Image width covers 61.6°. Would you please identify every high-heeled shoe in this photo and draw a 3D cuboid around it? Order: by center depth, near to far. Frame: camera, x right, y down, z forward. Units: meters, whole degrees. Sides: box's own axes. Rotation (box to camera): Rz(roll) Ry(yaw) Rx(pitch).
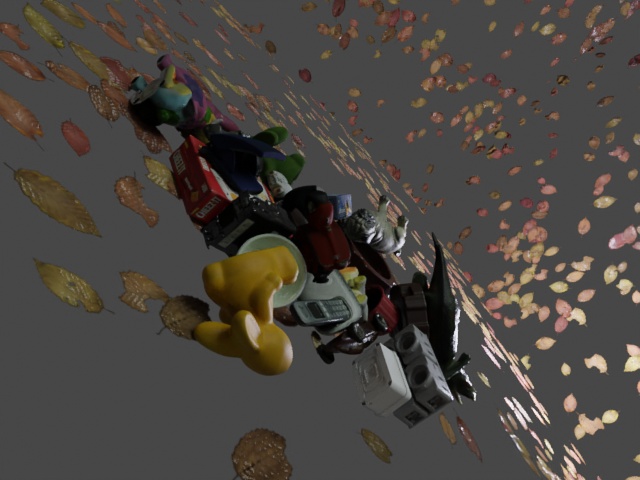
[{"bbox_3d":[-0.002,-0.003,1.122,0.248,0.145,0.086,45,18,-30],"label":"high-heeled shoe"}]

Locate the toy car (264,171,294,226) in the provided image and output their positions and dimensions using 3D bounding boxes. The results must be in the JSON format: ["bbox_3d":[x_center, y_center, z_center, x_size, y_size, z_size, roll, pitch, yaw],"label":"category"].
[{"bbox_3d":[-0.071,-0.070,1.171,0.201,0.056,0.074,69,-2,-54],"label":"toy car"}]

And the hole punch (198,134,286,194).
[{"bbox_3d":[-0.136,-0.152,0.964,0.116,0.092,0.142,46,20,10],"label":"hole punch"}]

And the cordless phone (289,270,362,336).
[{"bbox_3d":[-0.018,0.105,0.973,0.184,0.089,0.147,11,42,-59],"label":"cordless phone"}]

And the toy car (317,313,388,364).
[{"bbox_3d":[0.066,0.185,0.996,0.053,0.089,0.202,59,18,12],"label":"toy car"}]

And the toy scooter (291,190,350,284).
[{"bbox_3d":[0.003,0.017,0.919,0.075,0.183,0.135,-16,59,-22],"label":"toy scooter"}]

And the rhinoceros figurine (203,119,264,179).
[{"bbox_3d":[-0.179,-0.171,1.099,0.073,0.112,0.190,61,11,27],"label":"rhinoceros figurine"}]

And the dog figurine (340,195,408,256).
[{"bbox_3d":[0.137,-0.008,1.336,0.172,0.121,0.190,46,30,-2],"label":"dog figurine"}]

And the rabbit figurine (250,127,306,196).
[{"bbox_3d":[-0.131,-0.182,1.227,0.170,0.159,0.121,34,27,-1],"label":"rabbit figurine"}]

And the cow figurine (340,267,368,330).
[{"bbox_3d":[0.071,0.128,1.160,0.167,0.068,0.098,-86,167,-64],"label":"cow figurine"}]

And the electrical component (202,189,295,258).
[{"bbox_3d":[-0.114,-0.013,0.912,0.134,0.115,0.058,32,28,-47],"label":"electrical component"}]

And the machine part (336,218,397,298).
[{"bbox_3d":[0.095,0.057,1.369,0.201,0.087,0.201,36,21,-38],"label":"machine part"}]

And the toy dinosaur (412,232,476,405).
[{"bbox_3d":[0.285,0.197,1.268,0.192,0.131,0.404,-124,-156,-76],"label":"toy dinosaur"}]

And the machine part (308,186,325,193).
[{"bbox_3d":[-0.034,-0.097,1.378,0.079,0.079,0.243,51,15,1],"label":"machine part"}]

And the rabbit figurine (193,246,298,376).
[{"bbox_3d":[-0.088,0.105,0.735,0.162,0.122,0.173,-10,81,-69],"label":"rabbit figurine"}]

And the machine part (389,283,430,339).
[{"bbox_3d":[0.204,0.184,1.259,0.179,0.056,0.179,178,-91,-82],"label":"machine part"}]

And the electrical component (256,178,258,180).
[{"bbox_3d":[-0.157,-0.112,1.107,0.094,0.063,0.021,35,22,-46],"label":"electrical component"}]

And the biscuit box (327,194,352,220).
[{"bbox_3d":[0.037,-0.086,1.378,0.202,0.059,0.062,-25,113,-75],"label":"biscuit box"}]

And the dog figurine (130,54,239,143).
[{"bbox_3d":[-0.259,-0.250,1.073,0.219,0.108,0.192,40,18,-40],"label":"dog figurine"}]
